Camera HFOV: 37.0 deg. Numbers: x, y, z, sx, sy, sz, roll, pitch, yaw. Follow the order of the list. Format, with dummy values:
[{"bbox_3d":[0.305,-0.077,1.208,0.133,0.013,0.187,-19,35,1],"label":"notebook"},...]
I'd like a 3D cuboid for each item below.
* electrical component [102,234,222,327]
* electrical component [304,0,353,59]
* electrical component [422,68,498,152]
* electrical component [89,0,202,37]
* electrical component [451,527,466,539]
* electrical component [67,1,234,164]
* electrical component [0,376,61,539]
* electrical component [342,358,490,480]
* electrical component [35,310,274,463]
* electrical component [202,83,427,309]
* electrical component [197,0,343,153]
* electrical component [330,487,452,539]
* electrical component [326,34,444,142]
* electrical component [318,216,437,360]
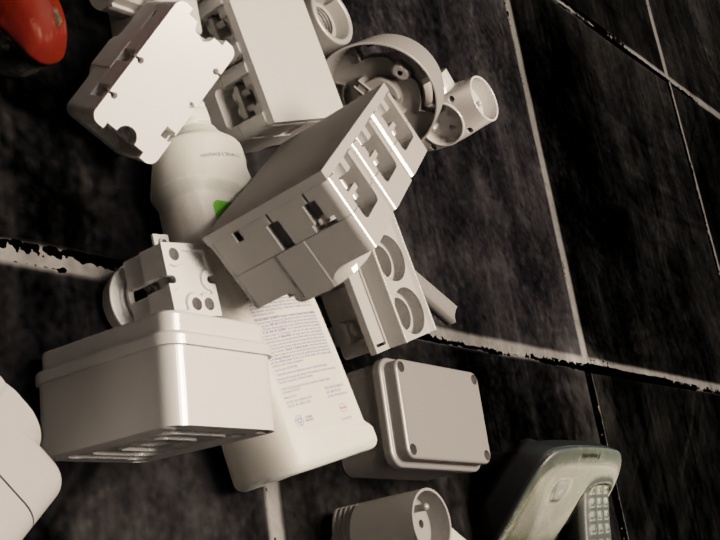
[{"bbox_3d":[-0.118,0.014,0.632,0.048,0.055,0.066,1,71,-53],"label":"electrical component"},{"bbox_3d":[-0.039,-0.193,0.859,0.055,0.047,0.055,30,50,-42],"label":"electrical component"},{"bbox_3d":[0.071,-0.153,0.961,0.079,0.077,0.044,57,36,-15],"label":"electrical component"},{"bbox_3d":[-0.151,-0.182,0.701,0.077,0.047,0.065,7,67,-52],"label":"electrical component"},{"bbox_3d":[0.052,0.230,0.751,0.099,0.048,0.099,45,40,-30],"label":"electrical component"},{"bbox_3d":[-0.131,-0.117,0.661,0.050,0.056,0.089,41,78,-35],"label":"electrical component"},{"bbox_3d":[-0.189,0.085,0.498,0.095,0.054,0.059,55,36,-18],"label":"electrical component"},{"bbox_3d":[0.040,0.111,0.792,0.113,0.057,0.078,16,60,-49],"label":"electrical component"},{"bbox_3d":[-0.108,0.064,0.567,0.078,0.113,0.057,14,64,-50],"label":"electrical component"},{"bbox_3d":[-0.020,-0.046,0.665,0.061,0.089,0.150,55,28,-16],"label":"electrical component"},{"bbox_3d":[-0.083,-0.166,0.771,0.089,0.062,0.150,-17,86,-56],"label":"electrical component"},{"bbox_3d":[0.014,0.171,0.703,0.043,0.081,0.043,31,49,-43],"label":"electrical component"},{"bbox_3d":[0.017,-0.140,0.866,0.099,0.099,0.064,59,29,-13],"label":"electrical component"},{"bbox_3d":[0.000,0.000,0.793,0.079,0.063,0.121,-17,86,-56],"label":"electrical component"}]
